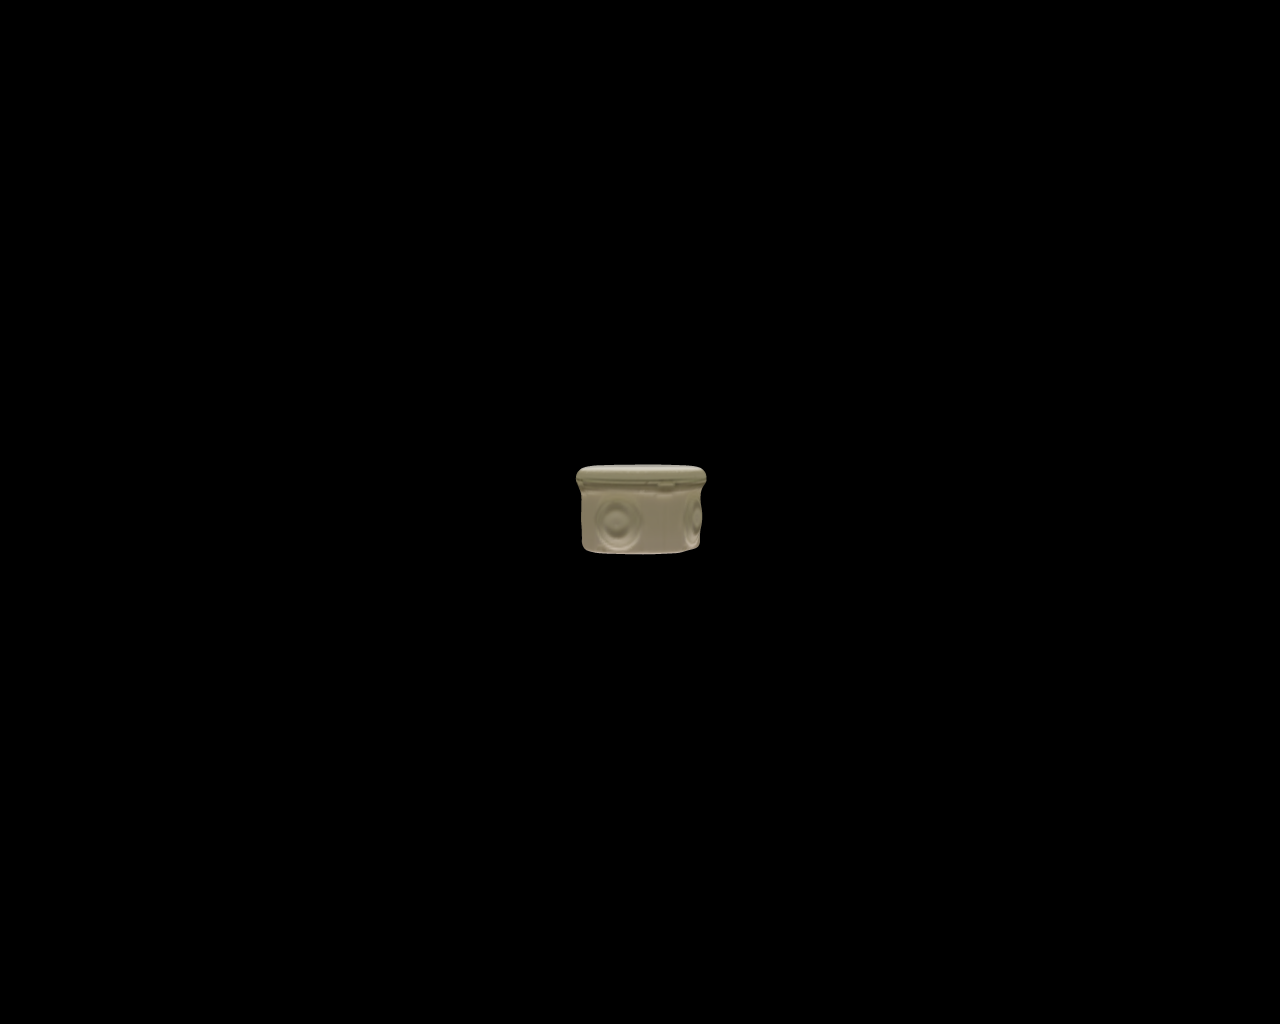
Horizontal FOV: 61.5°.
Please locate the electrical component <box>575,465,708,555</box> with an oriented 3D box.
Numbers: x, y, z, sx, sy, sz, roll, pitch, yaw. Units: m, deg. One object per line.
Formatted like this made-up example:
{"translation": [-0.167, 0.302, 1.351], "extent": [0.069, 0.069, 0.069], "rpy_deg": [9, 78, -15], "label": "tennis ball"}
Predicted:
{"translation": [0.001, -0.003, 0.650], "extent": [0.080, 0.051, 0.080], "rpy_deg": [0, 4, 0], "label": "electrical component"}
